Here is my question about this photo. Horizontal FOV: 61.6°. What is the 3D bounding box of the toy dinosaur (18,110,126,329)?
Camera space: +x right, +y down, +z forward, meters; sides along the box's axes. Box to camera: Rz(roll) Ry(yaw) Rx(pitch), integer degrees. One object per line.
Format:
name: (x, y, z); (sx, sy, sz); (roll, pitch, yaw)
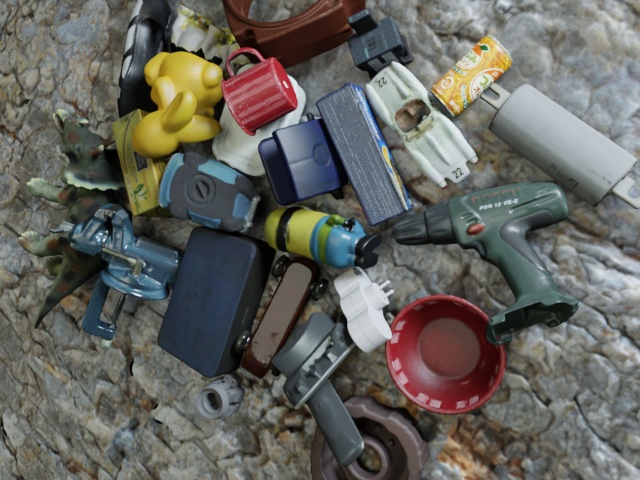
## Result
toy dinosaur: (-0.430, -0.024, 0.979); (0.192, 0.131, 0.404); (8, 98, 23)

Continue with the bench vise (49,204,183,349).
bench vise: (-0.352, 0.068, 0.911); (0.223, 0.129, 0.240); (19, 99, -21)

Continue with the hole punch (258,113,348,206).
hole punch: (-0.018, -0.116, 0.788); (0.116, 0.092, 0.142); (-21, 94, -16)

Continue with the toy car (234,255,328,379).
toy car: (-0.062, 0.121, 0.850); (0.089, 0.053, 0.202); (27, 95, 12)

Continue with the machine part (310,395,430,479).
machine part: (0.071, 0.319, 0.789); (0.180, 0.056, 0.179); (0, 89, 24)

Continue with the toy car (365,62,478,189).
toy car: (0.143, -0.164, 0.768); (0.073, 0.056, 0.202); (-39, 75, 17)

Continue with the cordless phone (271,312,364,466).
cordless phone: (0.025, 0.205, 0.757); (0.146, 0.088, 0.184); (-50, 46, 13)

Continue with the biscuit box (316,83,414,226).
biscuit box: (0.066, -0.124, 0.782); (0.063, 0.059, 0.202); (-23, 90, 22)

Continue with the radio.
radio: (-0.173, 0.096, 0.888); (0.131, 0.073, 0.229); (21, 95, 23)

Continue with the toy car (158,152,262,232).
toy car: (-0.168, -0.076, 0.870); (0.162, 0.103, 0.109); (18, 99, 5)

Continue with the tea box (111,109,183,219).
tea box: (-0.284, -0.127, 0.924); (0.068, 0.098, 0.169); (-20, 83, 22)

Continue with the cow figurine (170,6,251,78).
cow figurine: (-0.184, -0.313, 0.901); (0.167, 0.068, 0.098); (38, 109, 22)

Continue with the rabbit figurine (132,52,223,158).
rabbit figurine: (-0.222, -0.198, 0.849); (0.163, 0.121, 0.173); (22, 72, 41)

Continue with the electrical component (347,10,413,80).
electrical component: (0.081, -0.279, 0.763); (0.075, 0.119, 0.047); (-20, 81, 19)

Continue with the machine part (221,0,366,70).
machine part: (-0.045, -0.373, 0.806); (0.201, 0.087, 0.201); (-21, 70, 11)

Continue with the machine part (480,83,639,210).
machine part: (0.306, -0.121, 0.688); (0.243, 0.079, 0.079); (44, 105, 17)

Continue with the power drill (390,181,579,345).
power drill: (0.219, 0.027, 0.696); (0.232, 0.085, 0.207); (-20, 49, 14)

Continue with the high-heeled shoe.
high-heeled shoe: (-0.328, -0.317, 0.968); (0.145, 0.086, 0.248); (49, 118, 40)

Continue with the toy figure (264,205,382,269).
toy figure: (-0.001, -0.006, 0.798); (0.180, 0.089, 0.082); (19, 92, 35)
